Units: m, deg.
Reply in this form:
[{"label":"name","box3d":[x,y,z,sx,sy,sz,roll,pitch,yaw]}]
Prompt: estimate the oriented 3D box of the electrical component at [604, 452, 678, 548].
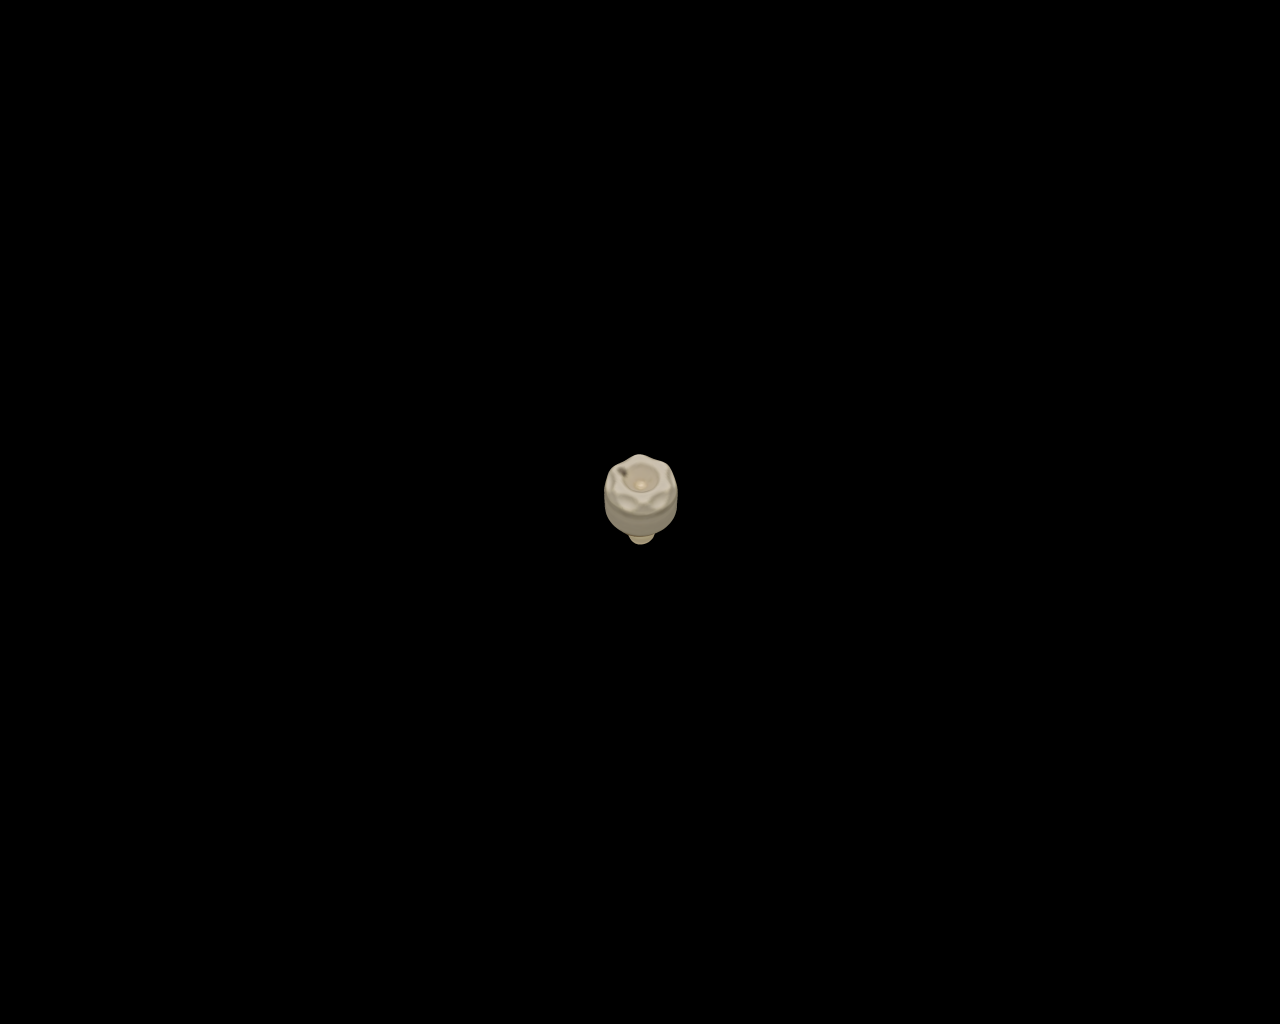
[{"label":"electrical component","box3d":[0.001,-0.003,0.650,0.043,0.043,0.062,0,-37,0]}]
